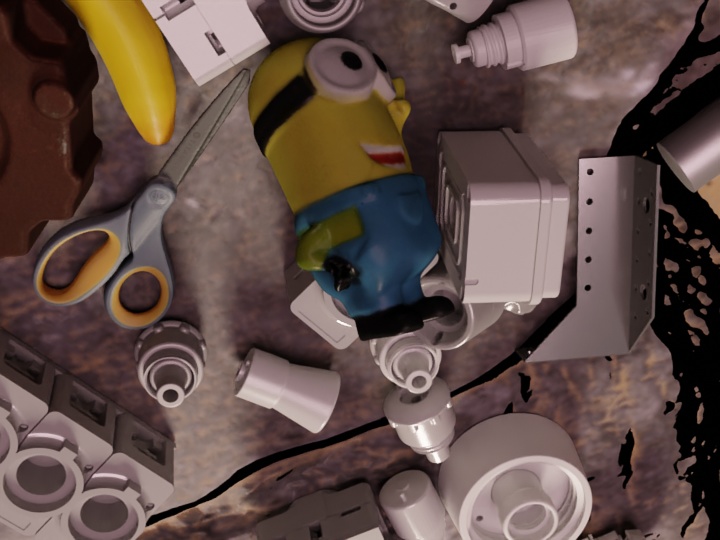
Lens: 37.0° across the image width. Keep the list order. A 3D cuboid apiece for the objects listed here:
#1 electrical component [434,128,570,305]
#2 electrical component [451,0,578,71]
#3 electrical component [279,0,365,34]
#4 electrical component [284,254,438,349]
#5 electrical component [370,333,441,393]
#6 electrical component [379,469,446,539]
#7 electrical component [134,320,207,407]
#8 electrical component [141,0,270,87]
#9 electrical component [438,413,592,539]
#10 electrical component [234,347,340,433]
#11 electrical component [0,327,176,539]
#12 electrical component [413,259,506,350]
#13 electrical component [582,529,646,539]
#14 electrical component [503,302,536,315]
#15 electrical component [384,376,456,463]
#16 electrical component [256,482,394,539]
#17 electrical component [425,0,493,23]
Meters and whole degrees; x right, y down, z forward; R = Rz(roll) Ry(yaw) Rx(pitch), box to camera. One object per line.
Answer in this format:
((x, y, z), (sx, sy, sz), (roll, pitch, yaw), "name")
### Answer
((0.083, -0.035, 0.654), (0.057, 0.113, 0.078), (-1, 115, -6), "electrical component")
((0.094, -0.139, 0.646), (0.078, 0.040, 0.040), (-15, 117, -3), "electrical component")
((-0.024, -0.161, 0.607), (0.066, 0.055, 0.048), (27, 108, -20), "electrical component")
((0.000, 0.000, 0.688), (0.089, 0.055, 0.050), (-44, 114, 12), "electrical component")
((0.034, 0.059, 0.718), (0.048, 0.062, 0.048), (-4, 116, -7), "electrical component")
((0.044, 0.183, 0.791), (0.040, 0.040, 0.078), (-24, 117, 2), "electrical component")
((-0.122, 0.065, 0.694), (0.048, 0.062, 0.048), (-4, 116, -8), "electrical component")
((-0.091, -0.159, 0.600), (0.056, 0.050, 0.089), (-30, 117, 5), "electrical component")
((0.116, 0.166, 0.784), (0.108, 0.060, 0.108), (-4, 116, -8), "electrical component")
((-0.051, 0.078, 0.725), (0.065, 0.044, 0.044), (23, 110, -14), "electrical component")
((-0.207, 0.122, 0.707), (0.150, 0.061, 0.089), (39, 103, -23), "electrical component")
((0.061, 0.021, 0.700), (0.055, 0.047, 0.055), (11, 113, 27), "electrical component")
((0.202, 0.236, 0.834), (0.057, 0.058, 0.078), (-24, 117, 5), "electrical component")
((0.112, -0.003, 0.717), (0.035, 0.035, 0.061), (18, 109, -17), "electrical component")
((0.047, 0.108, 0.754), (0.048, 0.048, 0.062), (-22, 123, 1), "electrical component")
((-0.008, 0.240, 0.797), (0.089, 0.061, 0.150), (-21, 117, 1), "electrical component")
((0.050, -0.194, 0.611), (0.077, 0.043, 0.079), (25, 108, -20), "electrical component")
